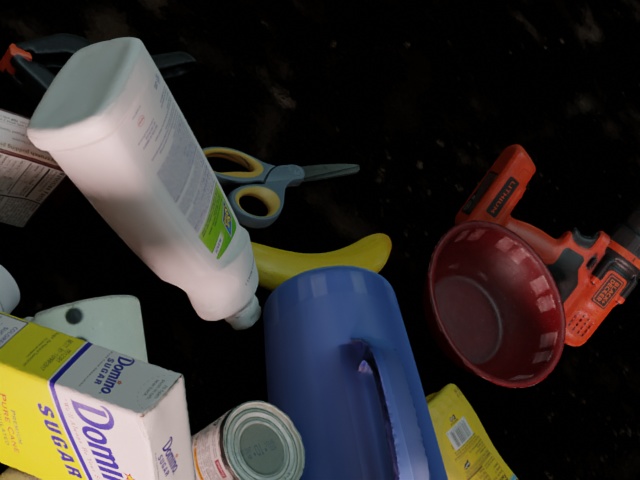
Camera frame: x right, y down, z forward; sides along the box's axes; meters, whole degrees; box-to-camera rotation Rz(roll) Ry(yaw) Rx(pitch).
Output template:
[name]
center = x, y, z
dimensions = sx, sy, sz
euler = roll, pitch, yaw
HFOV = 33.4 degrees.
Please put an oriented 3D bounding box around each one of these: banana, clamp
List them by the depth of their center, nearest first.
[clamp]
center = -0.170, -0.114, 0.864
dimensions = 0.171, 0.039, 0.120
euler = 4, 55, -32
[banana]
center = -0.005, 0.017, 0.917
dimensions = 0.197, 0.037, 0.069
euler = 5, 61, -38

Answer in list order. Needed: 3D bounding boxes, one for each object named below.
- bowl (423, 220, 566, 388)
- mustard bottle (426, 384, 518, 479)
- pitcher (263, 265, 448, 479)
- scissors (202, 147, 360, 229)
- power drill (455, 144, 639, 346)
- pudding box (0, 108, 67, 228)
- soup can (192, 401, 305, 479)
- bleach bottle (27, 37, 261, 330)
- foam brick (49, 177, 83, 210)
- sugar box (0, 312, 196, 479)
[bowl]
center = 0.151, 0.066, 0.994
dimensions = 0.161, 0.055, 0.162
euler = 14, 61, -27
[mustard bottle]
center = 0.132, 0.220, 0.884
dimensions = 0.191, 0.058, 0.096
euler = 56, 38, 4
[pitcher]
center = 0.026, 0.136, 0.779
dimensions = 0.144, 0.149, 0.243
euler = 39, 32, -46
[scissors]
center = -0.023, -0.044, 0.947
dimensions = 0.201, 0.016, 0.096
euler = 6, 46, -38
[power drill]
center = 0.245, -0.012, 1.065
dimensions = 0.187, 0.184, 0.057
euler = 36, 2, -8
[pudding box]
center = -0.237, -0.055, 0.732
dimensions = 0.113, 0.090, 0.039
euler = 16, 55, -32
[soup can]
center = -0.065, 0.157, 0.729
dimensions = 0.068, 0.102, 0.068
euler = 21, 51, -29
[bleach bottle]
center = -0.106, -0.018, 0.768
dimensions = 0.102, 0.068, 0.250
euler = -73, 147, -41
[foam brick]
center = -0.179, -0.071, 0.800
dimensions = 0.051, 0.078, 0.052
euler = 52, 43, 2
[sugar box]
center = -0.161, 0.099, 0.630
dimensions = 0.176, 0.093, 0.048
euler = 16, 40, 24
